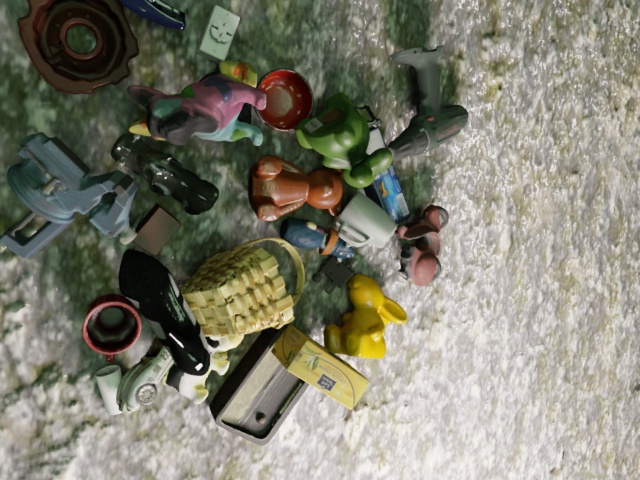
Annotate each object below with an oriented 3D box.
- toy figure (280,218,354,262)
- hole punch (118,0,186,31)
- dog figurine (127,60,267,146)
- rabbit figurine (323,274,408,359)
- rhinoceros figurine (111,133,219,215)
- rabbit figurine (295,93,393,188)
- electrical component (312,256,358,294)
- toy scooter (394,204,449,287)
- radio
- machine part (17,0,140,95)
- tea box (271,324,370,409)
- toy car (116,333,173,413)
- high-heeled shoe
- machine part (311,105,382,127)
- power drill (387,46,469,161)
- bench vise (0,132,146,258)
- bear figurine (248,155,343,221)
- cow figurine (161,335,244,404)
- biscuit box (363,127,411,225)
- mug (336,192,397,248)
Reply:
[{"bbox_3d":[-0.002,-0.003,1.071,0.154,0.064,0.058,17,71,-20],"label":"toy figure"},{"bbox_3d":[-0.269,-0.394,0.869,0.116,0.142,0.092,-4,125,-11],"label":"hole punch"},{"bbox_3d":[-0.206,-0.226,0.891,0.219,0.192,0.108,-4,138,-23],"label":"dog figurine"},{"bbox_3d":[0.101,0.158,1.119,0.162,0.122,0.173,6,77,-26],"label":"rabbit figurine"},{"bbox_3d":[-0.265,-0.109,0.920,0.190,0.112,0.073,34,88,-17],"label":"rhinoceros figurine"},{"bbox_3d":[0.064,-0.162,0.985,0.121,0.159,0.170,-44,131,-6],"label":"rabbit figurine"},{"bbox_3d":[0.033,0.064,1.110,0.063,0.021,0.094,43,82,6],"label":"electrical component"},{"bbox_3d":[0.205,0.014,1.137,0.135,0.075,0.183,-3,108,-41],"label":"toy scooter"},{"bbox_3d":[-0.102,0.283,1.072,0.131,0.073,0.229,40,83,-23],"label":"radio"},{"bbox_3d":[-0.386,-0.323,0.867,0.179,0.056,0.179,-4,101,-21],"label":"machine part"},{"bbox_3d":[0.000,0.239,1.019,0.169,0.098,0.068,39,83,-26],"label":"tea box"},{"bbox_3d":[-0.292,0.214,0.958,0.056,0.074,0.202,46,61,-26],"label":"toy car"},{"bbox_3d":[-0.264,0.124,0.936,0.086,0.249,0.145,-33,143,-7],"label":"high-heeled shoe"},{"bbox_3d":[0.044,-0.231,1.055,0.139,0.084,0.039,-14,137,-11],"label":"machine part"},{"bbox_3d":[0.204,-0.280,1.086,0.232,0.086,0.207,-20,98,-33],"label":"power drill"},{"bbox_3d":[-0.422,-0.045,0.870,0.240,0.129,0.223,-38,122,9],"label":"bench vise"},{"bbox_3d":[-0.033,-0.094,1.012,0.196,0.132,0.120,3,98,-17],"label":"bear figurine"},{"bbox_3d":[-0.221,0.218,1.019,0.098,0.068,0.167,37,83,-17],"label":"cow figurine"},{"bbox_3d":[0.119,-0.127,1.103,0.059,0.063,0.202,-29,109,-17],"label":"biscuit box"},{"bbox_3d":[0.092,-0.028,1.068,0.107,0.080,0.109,33,50,7],"label":"mug"}]
